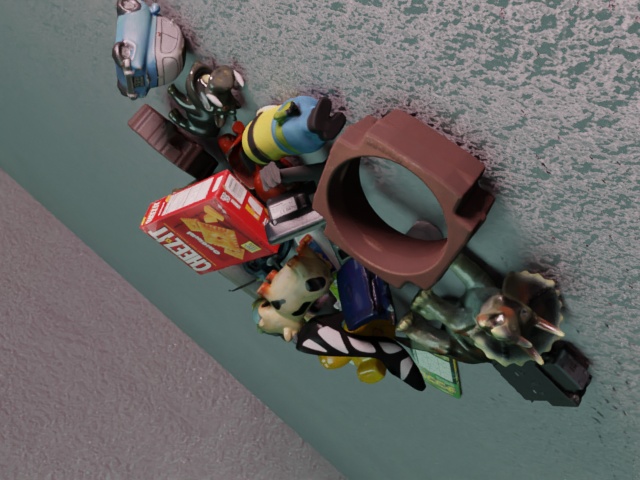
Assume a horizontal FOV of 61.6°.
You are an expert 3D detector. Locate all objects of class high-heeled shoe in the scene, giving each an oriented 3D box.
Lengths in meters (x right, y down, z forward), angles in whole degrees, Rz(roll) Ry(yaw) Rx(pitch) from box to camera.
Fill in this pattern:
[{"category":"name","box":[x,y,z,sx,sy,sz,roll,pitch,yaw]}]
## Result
[{"category":"high-heeled shoe","box":[0.076,0.221,0.971,0.248,0.145,0.086,50,175,-9]}]

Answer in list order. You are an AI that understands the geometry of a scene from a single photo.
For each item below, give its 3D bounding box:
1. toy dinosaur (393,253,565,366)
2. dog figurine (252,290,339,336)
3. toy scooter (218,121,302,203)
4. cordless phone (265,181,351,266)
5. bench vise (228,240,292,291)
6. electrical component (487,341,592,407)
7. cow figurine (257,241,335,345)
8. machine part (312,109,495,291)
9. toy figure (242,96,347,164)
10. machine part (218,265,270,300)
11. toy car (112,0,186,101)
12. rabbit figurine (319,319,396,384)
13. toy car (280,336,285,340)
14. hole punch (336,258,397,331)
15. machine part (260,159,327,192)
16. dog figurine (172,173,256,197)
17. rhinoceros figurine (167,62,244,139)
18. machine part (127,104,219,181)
[{"category":"toy dinosaur","box":[0.230,0.133,0.820,0.192,0.131,0.404,36,161,13]},{"category":"dog figurine","box":[-0.048,0.156,1.158,0.108,0.191,0.219,58,172,-17]},{"category":"toy scooter","box":[-0.101,-0.131,0.893,0.184,0.075,0.135,40,162,10]},{"category":"cordless phone","box":[-0.002,-0.002,0.896,0.184,0.147,0.089,63,-174,-46]},{"category":"bench vise","box":[-0.103,0.053,1.124,0.241,0.129,0.223,43,144,34]},{"category":"electrical component","box":[0.341,0.198,0.826,0.115,0.058,0.134,41,155,-4]},{"category":"cow figurine","box":[-0.048,0.107,0.988,0.127,0.085,0.195,42,123,-4]},{"category":"machine part","box":[0.101,-0.048,0.690,0.202,0.087,0.200,37,141,13]},{"category":"toy figure","box":[-0.046,-0.156,0.764,0.180,0.089,0.082,7,131,54]},{"category":"machine part","box":[-0.172,0.097,1.359,0.243,0.079,0.079,33,153,17]},{"category":"toy car","box":[-0.257,-0.291,0.820,0.103,0.162,0.109,-2,147,-13]},{"category":"rabbit figurine","box":[0.067,0.210,1.113,0.122,0.162,0.173,46,133,-13]},{"category":"toy car","box":[-0.016,0.240,1.355,0.202,0.089,0.053,20,147,35]},{"category":"hole punch","box":[0.075,0.087,0.898,0.092,0.142,0.115,-10,158,3]},{"category":"machine part","box":[-0.017,-0.097,0.787,0.084,0.139,0.039,-16,83,65]},{"category":"dog figurine","box":[-0.198,-0.097,1.094,0.190,0.172,0.121,-32,135,28]},{"category":"rhinoceros figurine","box":[-0.184,-0.222,0.870,0.112,0.073,0.190,45,155,-4]},{"category":"machine part","box":[-0.272,-0.182,1.007,0.179,0.056,0.179,39,-179,-1]}]
